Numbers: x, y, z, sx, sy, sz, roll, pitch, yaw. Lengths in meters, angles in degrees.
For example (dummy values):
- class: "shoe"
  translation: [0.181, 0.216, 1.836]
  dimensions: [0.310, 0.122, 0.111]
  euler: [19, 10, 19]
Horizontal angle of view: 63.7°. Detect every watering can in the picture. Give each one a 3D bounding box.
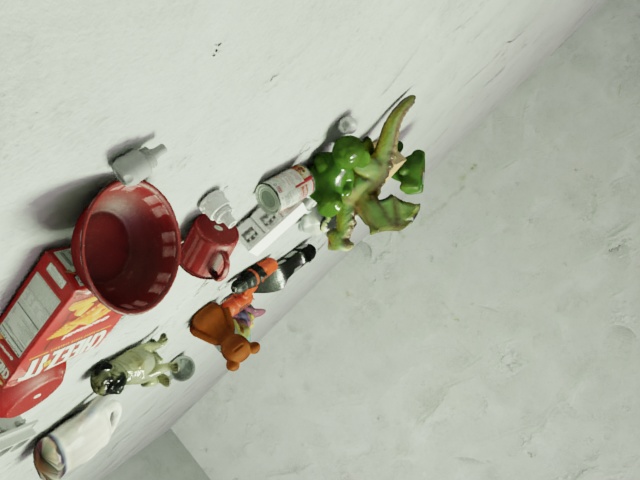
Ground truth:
- class: "watering can"
  translation: [-0.588, 0.466, 1.283]
  dimensions: [0.227, 0.105, 0.341]
  euler: [-30, 151, -54]

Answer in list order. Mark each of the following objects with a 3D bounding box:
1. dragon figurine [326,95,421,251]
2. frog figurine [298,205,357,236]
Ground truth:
- class: "dragon figurine"
  translation: [0.142, -0.130, 1.235]
  dimensions: [0.406, 0.245, 0.122]
  euler: [-44, 165, 17]
- class: "frog figurine"
  translation: [0.004, -0.071, 1.413]
  dimensions: [0.139, 0.121, 0.160]
  euler: [-30, -159, -29]
